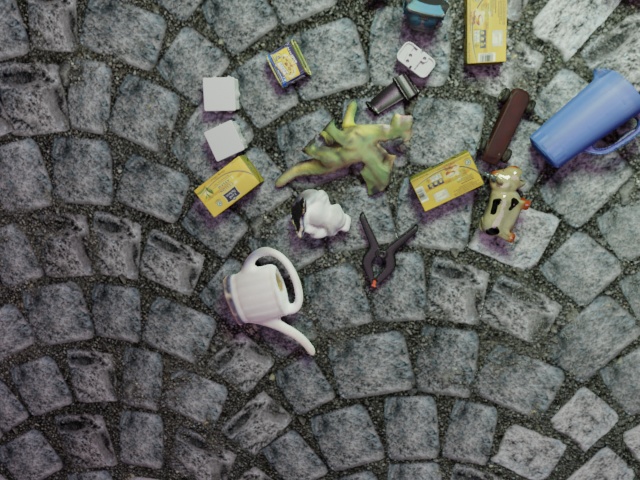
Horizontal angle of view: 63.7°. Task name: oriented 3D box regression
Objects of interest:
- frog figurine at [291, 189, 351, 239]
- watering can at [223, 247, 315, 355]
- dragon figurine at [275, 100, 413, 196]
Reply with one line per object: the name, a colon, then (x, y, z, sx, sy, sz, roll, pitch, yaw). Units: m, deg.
frog figurine: (0.004, -0.072, 1.428, 0.160, 0.123, 0.137, -3, 95, -28)
watering can: (-0.150, 0.194, 1.485, 0.224, 0.105, 0.345, -15, 99, 11)
dragon figurine: (0.083, -0.210, 1.382, 0.242, 0.125, 0.404, 42, 121, -8)
